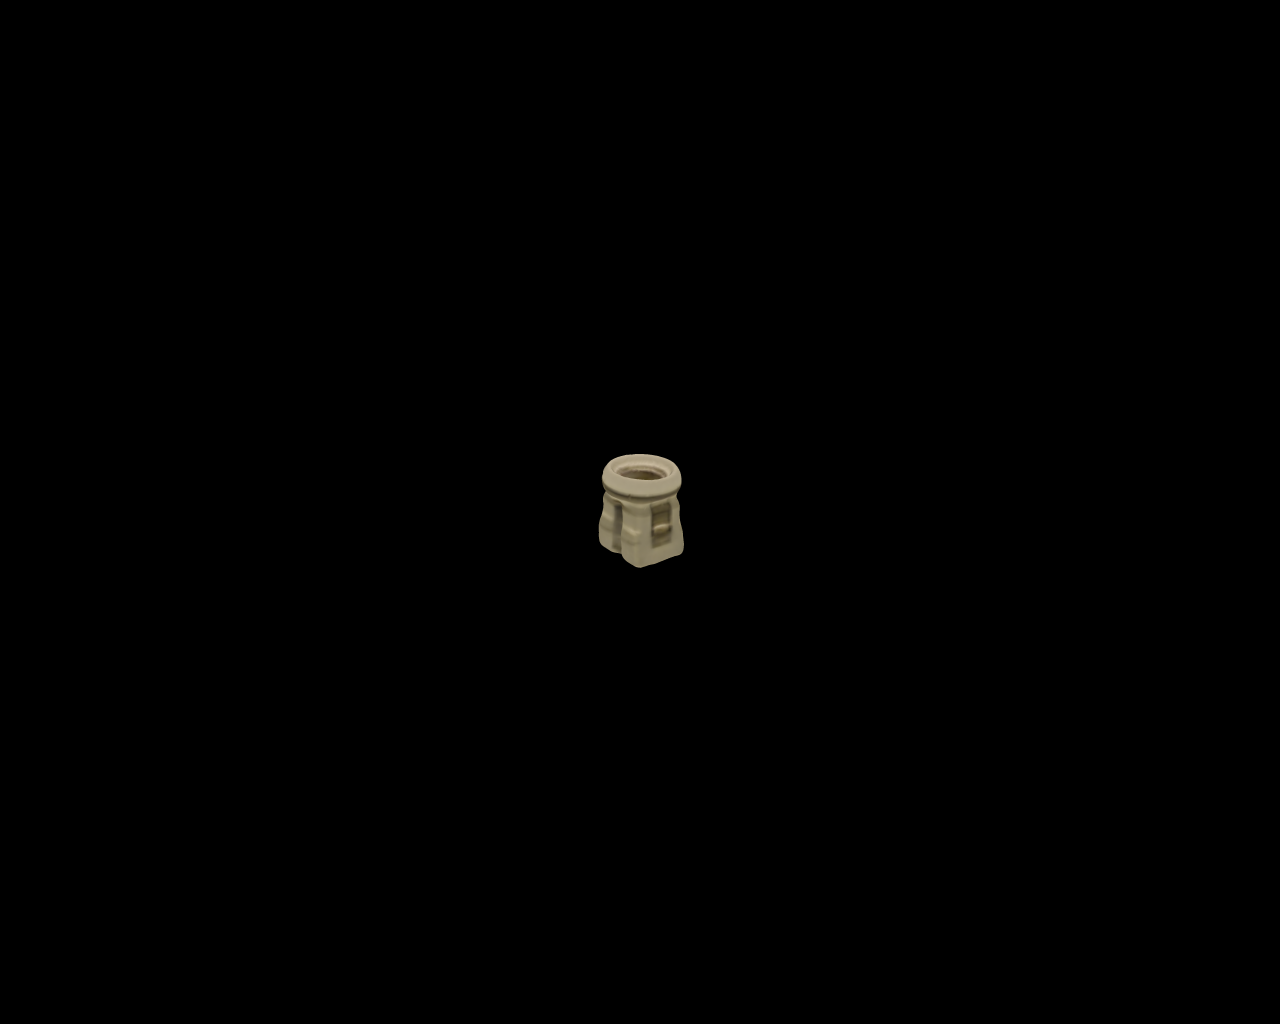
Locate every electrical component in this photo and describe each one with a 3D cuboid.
[{"bbox_3d":[0.001,-0.003,0.650,0.048,0.055,0.066,-17,29,-32],"label":"electrical component"}]
